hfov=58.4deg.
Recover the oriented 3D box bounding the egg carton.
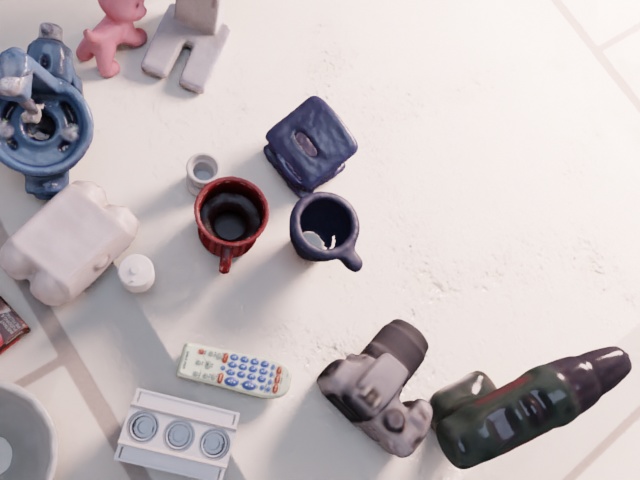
[{"bbox_3d":[-0.302,0.003,0.699,0.107,0.069,0.150,38,68,1],"label":"egg carton"}]

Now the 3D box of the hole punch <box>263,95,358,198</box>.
[{"bbox_3d":[-0.014,-0.128,0.798,0.101,0.091,0.108,-37,84,-21],"label":"hole punch"}]

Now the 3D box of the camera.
[{"bbox_3d":[0.091,0.177,0.721,0.143,0.100,0.137,43,68,2],"label":"camera"}]

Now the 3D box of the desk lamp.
[{"bbox_3d":[-0.158,-0.344,0.767,0.118,0.213,0.203,19,69,-7],"label":"desk lamp"}]

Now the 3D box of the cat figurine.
[{"bbox_3d":[-0.280,-0.307,0.777,0.067,0.117,0.128,30,68,-2],"label":"cat figurine"}]

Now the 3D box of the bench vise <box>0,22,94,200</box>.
[{"bbox_3d":[-0.340,-0.174,0.666,0.122,0.219,0.207,-17,77,-18],"label":"bench vise"}]

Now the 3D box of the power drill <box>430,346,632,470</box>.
[{"bbox_3d":[0.226,0.196,0.690,0.230,0.208,0.075,-23,79,-19],"label":"power drill"}]

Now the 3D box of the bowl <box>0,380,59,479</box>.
[{"bbox_3d":[-0.360,0.233,0.608,0.168,0.074,0.167,4,72,-12],"label":"bowl"}]

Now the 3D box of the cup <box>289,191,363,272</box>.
[{"bbox_3d":[0.007,0.003,0.760,0.092,0.095,0.118,-39,85,-21],"label":"cup"}]
